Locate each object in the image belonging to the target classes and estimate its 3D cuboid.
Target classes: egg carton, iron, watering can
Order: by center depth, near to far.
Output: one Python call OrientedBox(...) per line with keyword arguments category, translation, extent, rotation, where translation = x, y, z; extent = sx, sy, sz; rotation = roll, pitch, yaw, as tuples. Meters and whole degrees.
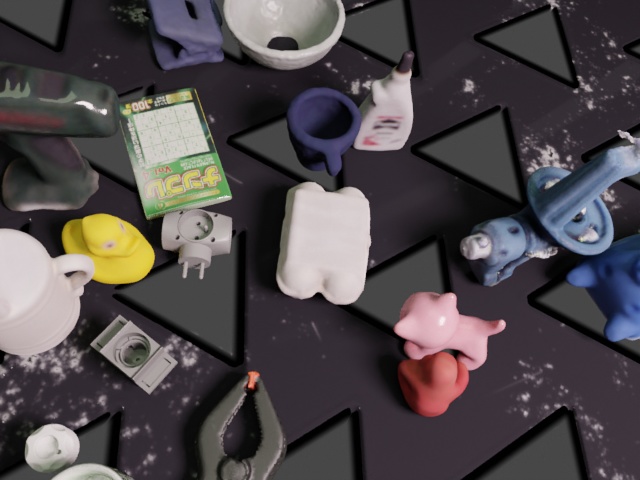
OrientedBox(category="watering can", translation=(-0.314, 0.044, 0.548), extent=(0.173, 0.194, 0.101), rotation=(-36, 74, -21))
OrientedBox(category="egg carton", translation=(0.006, 0.002, 0.681), extent=(0.107, 0.069, 0.150), rotation=(7, 64, -5))
OrientedBox(category="iron", translation=(0.439, 0.020, 0.693), extent=(0.259, 0.141, 0.118), rotation=(-23, 70, -17))

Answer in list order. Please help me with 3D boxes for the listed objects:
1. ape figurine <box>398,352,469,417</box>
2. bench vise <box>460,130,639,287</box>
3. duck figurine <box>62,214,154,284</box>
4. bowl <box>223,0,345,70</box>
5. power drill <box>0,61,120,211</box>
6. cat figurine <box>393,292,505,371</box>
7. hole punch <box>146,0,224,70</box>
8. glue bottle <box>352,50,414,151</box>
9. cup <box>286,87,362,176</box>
OrientedBox(category="ape figurine", translation=(0.124, 0.148, 0.617), extent=(0.078, 0.092, 0.076), rotation=(23, 64, 4))
OrientedBox(category="bench vise", translation=(0.269, -0.023, 0.646), extent=(0.208, 0.220, 0.121), rotation=(-37, 75, -21))
OrientedBox(category="duck figurine", translation=(-0.241, -0.001, 0.639), extent=(0.104, 0.086, 0.077), rotation=(22, 64, 3))
OrientedBox(category="bowl", translation=(-0.052, -0.299, 0.810), extent=(0.167, 0.075, 0.167), rotation=(3, 65, -6))
OrientedBox(category="power drill", translation=(-0.326, -0.111, 0.611), extent=(0.230, 0.208, 0.075), rotation=(-4, 66, -9))
OrientedBox(category="cat figurine", translation=(0.138, 0.093, 0.630), extent=(0.128, 0.118, 0.067), rotation=(8, 64, -4))
OrientedBox(category="hole punch", translation=(-0.185, -0.304, 0.786), extent=(0.101, 0.091, 0.108), rotation=(-15, 68, -14))
OrientedBox(category="glue bottle", translation=(0.088, -0.173, 0.717), extent=(0.078, 0.173, 0.037), rotation=(-5, 66, -10))
OrientedBox(category="cup", translation=(0.003, -0.118, 0.723), extent=(0.092, 0.095, 0.117), rotation=(-9, 67, -11))
